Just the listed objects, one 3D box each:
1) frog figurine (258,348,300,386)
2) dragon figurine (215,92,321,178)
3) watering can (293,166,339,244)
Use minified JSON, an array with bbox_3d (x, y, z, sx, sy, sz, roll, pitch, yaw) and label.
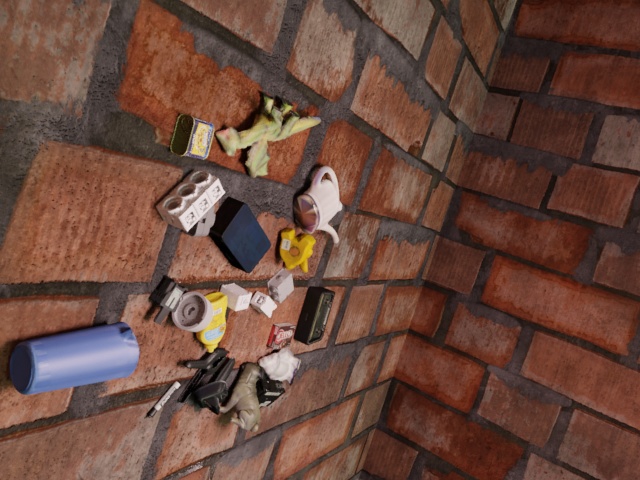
[{"bbox_3d":[-0.169,0.472,1.958,0.159,0.125,0.135,18,119,-23],"label":"frog figurine"},{"bbox_3d":[-0.149,-0.298,1.539,0.410,0.123,0.240,2,123,-58],"label":"dragon figurine"},{"bbox_3d":[0.006,-0.094,1.876,0.228,0.104,0.340,-39,133,-44],"label":"watering can"}]
